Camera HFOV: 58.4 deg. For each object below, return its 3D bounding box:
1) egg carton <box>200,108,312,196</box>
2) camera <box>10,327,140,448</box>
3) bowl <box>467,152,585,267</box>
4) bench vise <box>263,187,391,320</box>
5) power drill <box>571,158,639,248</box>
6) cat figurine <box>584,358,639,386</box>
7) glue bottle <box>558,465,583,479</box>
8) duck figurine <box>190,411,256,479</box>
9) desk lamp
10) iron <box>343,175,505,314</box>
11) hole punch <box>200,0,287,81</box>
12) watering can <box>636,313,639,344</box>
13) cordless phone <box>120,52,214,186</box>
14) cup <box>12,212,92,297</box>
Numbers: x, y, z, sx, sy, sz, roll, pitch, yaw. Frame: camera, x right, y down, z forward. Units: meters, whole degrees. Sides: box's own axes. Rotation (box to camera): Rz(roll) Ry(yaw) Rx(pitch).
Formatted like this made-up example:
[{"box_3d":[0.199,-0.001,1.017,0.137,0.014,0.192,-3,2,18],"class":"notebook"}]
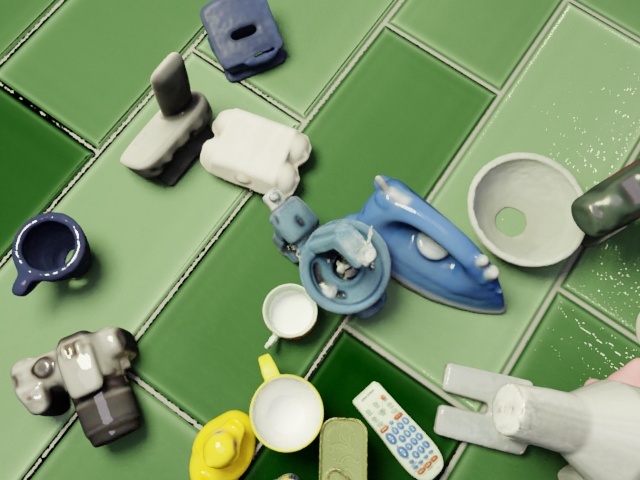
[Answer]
[{"box_3d":[-0.093,-0.125,0.829,0.150,0.069,0.107,19,75,3],"class":"egg carton"},{"box_3d":[-0.295,0.192,0.718,0.143,0.101,0.137,-24,77,-8],"class":"camera"},{"box_3d":[0.285,-0.035,0.815,0.167,0.075,0.167,1,75,-2],"class":"bowl"},{"box_3d":[0.001,0.013,0.716,0.207,0.220,0.121,26,75,5],"class":"bench vise"},{"box_3d":[0.418,-0.066,0.759,0.230,0.208,0.075,-30,77,-9],"class":"power drill"},{"box_3d":[0.375,0.214,0.727,0.067,0.118,0.128,41,77,9],"class":"cat figurine"},{"box_3d":[0.345,0.308,0.672,0.037,0.173,0.078,-29,77,-9],"class":"glue bottle"},{"box_3d":[-0.124,0.264,0.712,0.077,0.086,0.105,33,76,7],"class":"duck figurine"},{"box_3d":[0.260,0.213,0.674,0.203,0.213,0.118,12,74,2],"class":"desk lamp"},{"box_3d":[0.159,0.006,0.764,0.258,0.141,0.119,36,77,8],"class":"iron"},{"box_3d":[-0.114,-0.311,0.868,0.109,0.091,0.101,-25,77,-8],"class":"hole punch"},{"box_3d":[0.498,0.099,0.724,0.101,0.194,0.173,-8,75,-4],"class":"watering can"},{"box_3d":[-0.219,-0.167,0.776,0.094,0.185,0.148,32,76,7],"class":"cordless phone"},{"box_3d":[-0.352,0.030,0.764,0.091,0.095,0.118,29,76,6],"class":"cup"}]
